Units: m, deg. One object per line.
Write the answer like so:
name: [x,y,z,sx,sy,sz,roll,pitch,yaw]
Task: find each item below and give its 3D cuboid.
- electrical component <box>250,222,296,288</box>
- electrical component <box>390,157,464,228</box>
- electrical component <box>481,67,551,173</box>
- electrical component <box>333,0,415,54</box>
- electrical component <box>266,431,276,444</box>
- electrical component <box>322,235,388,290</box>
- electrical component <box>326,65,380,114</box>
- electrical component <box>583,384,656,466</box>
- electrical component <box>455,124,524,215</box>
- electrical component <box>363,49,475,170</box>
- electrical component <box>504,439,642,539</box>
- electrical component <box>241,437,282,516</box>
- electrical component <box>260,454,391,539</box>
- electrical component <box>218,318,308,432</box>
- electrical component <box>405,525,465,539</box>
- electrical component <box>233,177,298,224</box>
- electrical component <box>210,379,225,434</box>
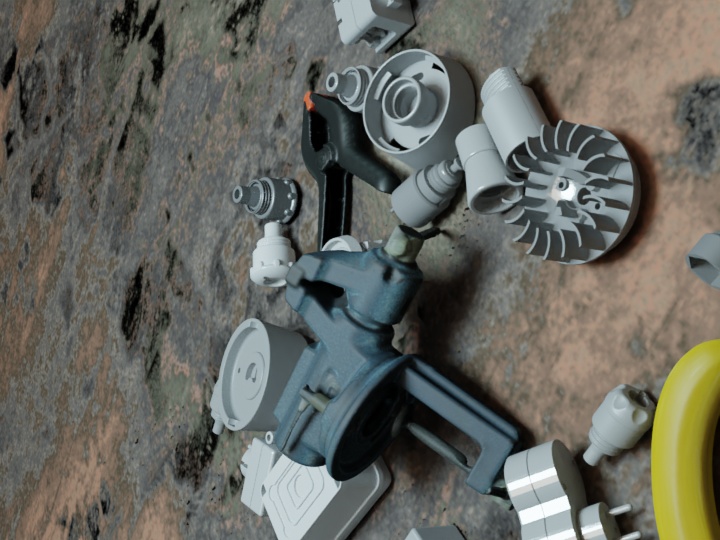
electrical component: [-0.086,-0.016,1.073,0.048,0.048,0.062,-30,56,46]
electrical component: [0.060,-0.067,0.894,0.078,0.040,0.040,-41,55,41]
electrical component: [0.117,-0.119,0.825,0.043,0.043,0.081,-46,51,38]
electrical component: [0.011,-0.252,0.975,0.056,0.050,0.089,-35,59,45]
electrical component: [-0.059,0.155,0.998,0.035,0.061,0.035,-10,77,51]
electrical component: [0.000,0.000,0.948,0.078,0.057,0.058,-8,79,51]
electrical component: [-0.001,-0.163,0.968,0.048,0.062,0.048,-9,78,51]
electrical component: [0.172,0.108,0.730,0.035,0.035,0.061,57,130,39]
electrical component: [0.099,-0.082,0.847,0.044,0.044,0.065,-43,49,40]
electrical component: [0.052,-0.136,0.915,0.099,0.064,0.099,-9,76,37]
electrical component: [0.154,0.181,0.730,0.074,0.052,0.138,-26,63,24]
electrical component: [-0.091,0.193,1.045,0.077,0.047,0.065,21,102,51]
electrical component: [-0.031,0.192,0.961,0.113,0.057,0.078,-56,46,31]
electrical component: [-0.087,0.105,1.037,0.108,0.060,0.108,-32,52,51]
electrical component: [0.062,0.251,0.841,0.076,0.047,0.065,53,125,41]
electrical component: [-0.097,-0.072,1.078,0.048,0.062,0.048,-10,78,51]
electrical component: [-0.141,0.144,1.128,0.035,0.035,0.061,42,120,47]
